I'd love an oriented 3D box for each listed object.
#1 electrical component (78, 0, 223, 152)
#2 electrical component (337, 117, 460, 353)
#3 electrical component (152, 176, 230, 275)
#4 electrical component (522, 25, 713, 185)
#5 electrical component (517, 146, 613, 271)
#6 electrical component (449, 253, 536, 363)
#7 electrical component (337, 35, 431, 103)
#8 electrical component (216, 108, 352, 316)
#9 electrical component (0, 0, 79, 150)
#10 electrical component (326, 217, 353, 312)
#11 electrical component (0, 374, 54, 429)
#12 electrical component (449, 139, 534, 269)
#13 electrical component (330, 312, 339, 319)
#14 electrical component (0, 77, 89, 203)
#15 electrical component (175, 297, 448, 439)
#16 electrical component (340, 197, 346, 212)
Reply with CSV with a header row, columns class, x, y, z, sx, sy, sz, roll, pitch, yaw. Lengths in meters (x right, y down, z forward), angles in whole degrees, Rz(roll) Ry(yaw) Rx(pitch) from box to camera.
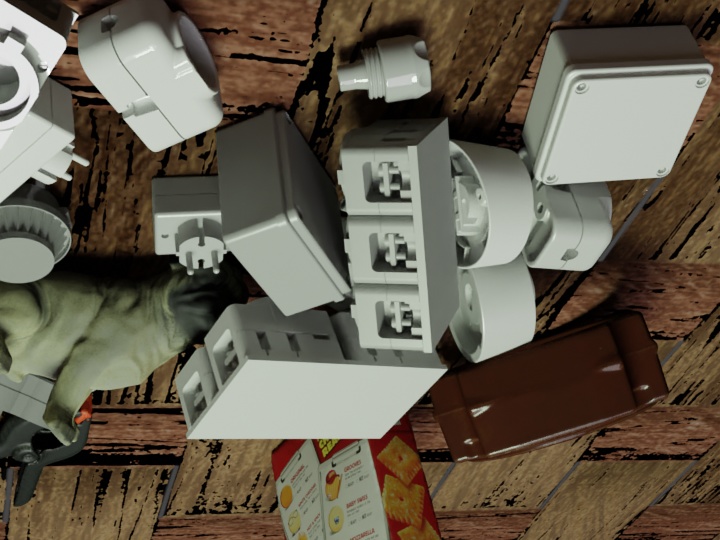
class,x,y,z,sx,sy,sz,roll,pitch,yaw
electrical component,-0.130,-0.128,0.692,0.059,0.053,0.095,-22,142,11
electrical component,0.028,-0.027,0.778,0.062,0.089,0.150,1,111,19
electrical component,-0.120,-0.027,0.805,0.066,0.076,0.047,-3,142,-12
electrical component,0.185,-0.120,0.790,0.109,0.056,0.108,-4,142,-10
electrical component,0.157,-0.048,0.842,0.059,0.095,0.053,4,140,-20
electrical component,0.113,0.020,0.910,0.060,0.108,0.108,-11,143,-12
electrical component,0.016,-0.135,0.734,0.062,0.043,0.043,-9,142,-1
electrical component,-0.056,-0.041,0.780,0.056,0.108,0.108,-19,142,13
electrical component,-0.263,-0.097,0.635,0.105,0.060,0.186,30,113,-24
electrical component,0.000,0.000,0.888,0.054,0.059,0.095,-34,138,25
electrical component,-0.319,0.109,0.912,0.052,0.073,0.138,15,165,43
electrical component,0.086,-0.050,0.821,0.064,0.099,0.099,-1,141,-25
electrical component,0.006,0.075,0.983,0.108,0.060,0.108,-8,142,-6
electrical component,-0.221,-0.083,0.730,0.083,0.047,0.076,-34,140,24
electrical component,-0.040,0.081,0.859,0.186,0.060,0.105,6,137,-36
electrical component,0.012,-0.044,0.855,0.061,0.035,0.035,18,133,-31
